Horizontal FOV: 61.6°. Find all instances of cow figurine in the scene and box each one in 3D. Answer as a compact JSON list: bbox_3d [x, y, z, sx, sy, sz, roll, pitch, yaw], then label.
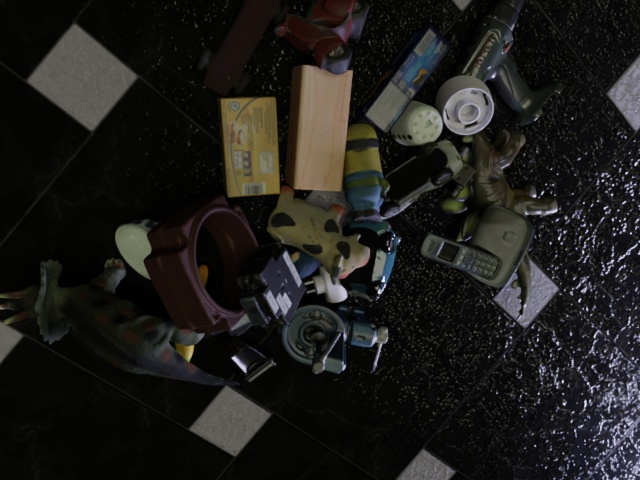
[{"bbox_3d":[-0.002,-0.003,0.966,0.195,0.085,0.127,22,72,0],"label":"cow figurine"}]

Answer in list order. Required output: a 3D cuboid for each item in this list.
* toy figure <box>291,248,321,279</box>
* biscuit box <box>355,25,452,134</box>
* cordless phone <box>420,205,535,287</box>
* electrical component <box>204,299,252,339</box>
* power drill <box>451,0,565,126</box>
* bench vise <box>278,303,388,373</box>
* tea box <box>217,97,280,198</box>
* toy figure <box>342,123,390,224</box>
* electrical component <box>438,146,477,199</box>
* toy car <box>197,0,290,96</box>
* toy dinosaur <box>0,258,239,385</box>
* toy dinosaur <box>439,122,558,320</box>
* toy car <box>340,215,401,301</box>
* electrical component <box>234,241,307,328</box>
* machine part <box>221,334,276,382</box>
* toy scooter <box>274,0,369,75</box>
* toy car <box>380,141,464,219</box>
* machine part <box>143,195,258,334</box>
[{"bbox_3d":[-0.058,0.065,1.028,0.154,0.058,0.064,-39,109,0],"label":"toy figure"},{"bbox_3d":[0.151,-0.293,0.987,0.059,0.063,0.202,36,92,-20],"label":"biscuit box"},{"bbox_3d":[0.290,-0.004,1.009,0.184,0.089,0.146,18,110,-8],"label":"cordless phone"},{"bbox_3d":[-0.170,0.146,1.023,0.119,0.048,0.074,-28,110,-7],"label":"electrical component"},{"bbox_3d":[0.371,-0.337,1.027,0.207,0.086,0.232,36,95,-25],"label":"power drill"},{"bbox_3d":[0.023,0.188,0.997,0.224,0.241,0.128,21,102,-3],"label":"bench vise"},{"bbox_3d":[-0.125,-0.165,0.942,0.098,0.068,0.169,-4,105,-15],"label":"tea box"},{"bbox_3d":[0.080,-0.122,0.974,0.082,0.089,0.180,0,75,-14],"label":"toy figure"},{"bbox_3d":[0.262,-0.129,1.015,0.063,0.021,0.094,36,92,9],"label":"electrical component"},{"bbox_3d":[-0.130,-0.338,0.903,0.089,0.053,0.202,28,91,-18],"label":"toy car"},{"bbox_3d":[-0.326,0.148,0.876,0.405,0.192,0.131,29,108,8],"label":"toy dinosaur"},{"bbox_3d":[0.362,-0.058,1.091,0.199,0.105,0.471,-30,101,2],"label":"toy dinosaur"},{"bbox_3d":[0.104,0.031,1.037,0.103,0.109,0.161,-8,105,-54],"label":"toy car"},{"bbox_3d":[-0.086,0.082,0.922,0.058,0.134,0.114,-14,114,28],"label":"electrical component"},{"bbox_3d":[-0.141,0.230,1.038,0.084,0.039,0.138,-29,139,-1],"label":"machine part"},{"bbox_3d":[0.002,-0.357,0.901,0.135,0.075,0.184,18,58,3],"label":"toy scooter"},{"bbox_3d":[0.170,-0.111,1.008,0.202,0.056,0.073,-33,73,23],"label":"toy car"},{"bbox_3d":[-0.184,0.039,0.907,0.087,0.201,0.201,-10,112,26],"label":"machine part"}]
